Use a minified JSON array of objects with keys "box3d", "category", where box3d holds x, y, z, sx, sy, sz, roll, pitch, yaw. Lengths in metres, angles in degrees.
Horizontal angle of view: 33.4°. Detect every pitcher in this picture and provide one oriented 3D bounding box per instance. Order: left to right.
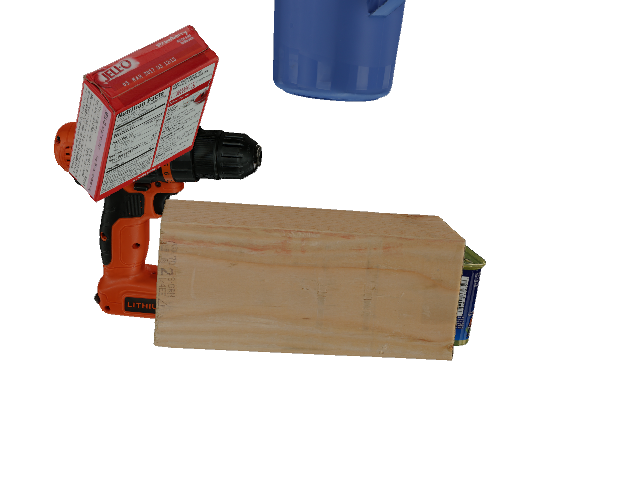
[{"box3d":[0.026,-0.245,0.919,0.145,0.243,0.149,7,16,7],"category":"pitcher"}]

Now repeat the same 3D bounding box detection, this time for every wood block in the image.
[{"box3d":[-0.012,0.027,0.763,0.206,0.090,0.091,3,11,-7],"category":"wood block"}]

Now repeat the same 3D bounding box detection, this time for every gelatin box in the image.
[{"box3d":[-0.100,-0.070,0.592,0.073,0.030,0.089,-34,-16,-32],"category":"gelatin box"}]

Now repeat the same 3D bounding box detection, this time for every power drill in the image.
[{"box3d":[-0.141,-0.019,0.966,0.184,0.188,0.057,5,28,10],"category":"power drill"}]

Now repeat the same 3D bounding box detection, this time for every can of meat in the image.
[{"box3d":[0.115,0.047,1.043,0.057,0.084,0.102,4,15,-16],"category":"can of meat"}]
